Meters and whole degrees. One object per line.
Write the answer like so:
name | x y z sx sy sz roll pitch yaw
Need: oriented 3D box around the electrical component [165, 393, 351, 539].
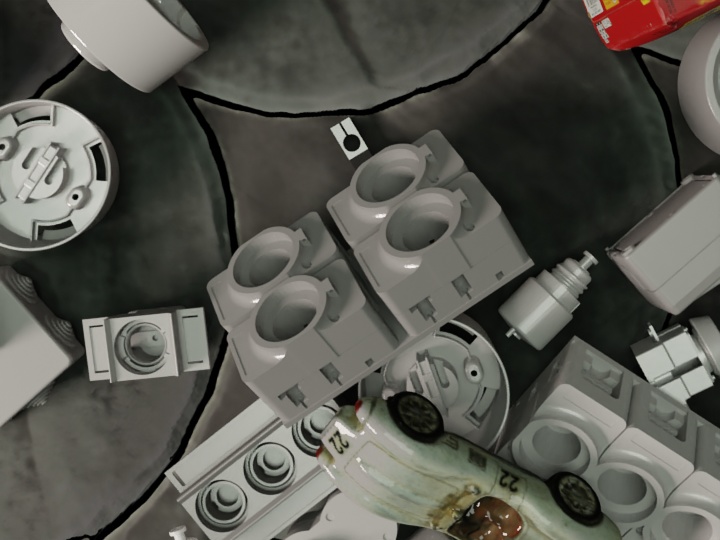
electrical component | -0.058 0.127 0.730 0.121 0.063 0.078 -38 93 4

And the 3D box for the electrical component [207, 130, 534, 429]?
electrical component | 0.000 0.000 0.690 0.186 0.105 0.060 -34 132 4

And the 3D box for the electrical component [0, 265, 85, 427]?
electrical component | -0.251 0.055 0.736 0.100 0.048 0.099 -41 92 4

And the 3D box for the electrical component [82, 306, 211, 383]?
electrical component | -0.141 0.048 0.725 0.081 0.064 0.042 -5 96 2

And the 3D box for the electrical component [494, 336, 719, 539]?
electrical component | 0.174 0.128 0.706 0.150 0.061 0.089 33 126 -1

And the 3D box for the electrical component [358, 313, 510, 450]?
electrical component | 0.049 0.075 0.719 0.099 0.064 0.099 1 107 3

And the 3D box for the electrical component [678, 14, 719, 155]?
electrical component | 0.270 -0.125 0.703 0.108 0.060 0.108 0 95 1

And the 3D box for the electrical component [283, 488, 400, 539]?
electrical component | -0.032 0.198 0.720 0.138 0.073 0.052 -42 91 12

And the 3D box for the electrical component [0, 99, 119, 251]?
electrical component | -0.212 -0.064 0.719 0.099 0.064 0.099 0 94 1

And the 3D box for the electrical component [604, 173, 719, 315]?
electrical component | 0.222 -0.020 0.712 0.096 0.061 0.061 -42 92 4

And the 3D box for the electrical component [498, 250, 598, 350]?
electrical component | 0.129 0.019 0.728 0.040 0.040 0.078 44 94 -2

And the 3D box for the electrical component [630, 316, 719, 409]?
electrical component | 0.220 0.061 0.727 0.055 0.048 0.066 -28 93 11

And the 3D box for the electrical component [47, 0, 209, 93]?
electrical component | -0.156 -0.163 0.691 0.060 0.108 0.108 -40 92 10

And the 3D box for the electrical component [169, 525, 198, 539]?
electrical component | -0.115 0.217 0.749 0.040 0.040 0.078 -18 94 3
